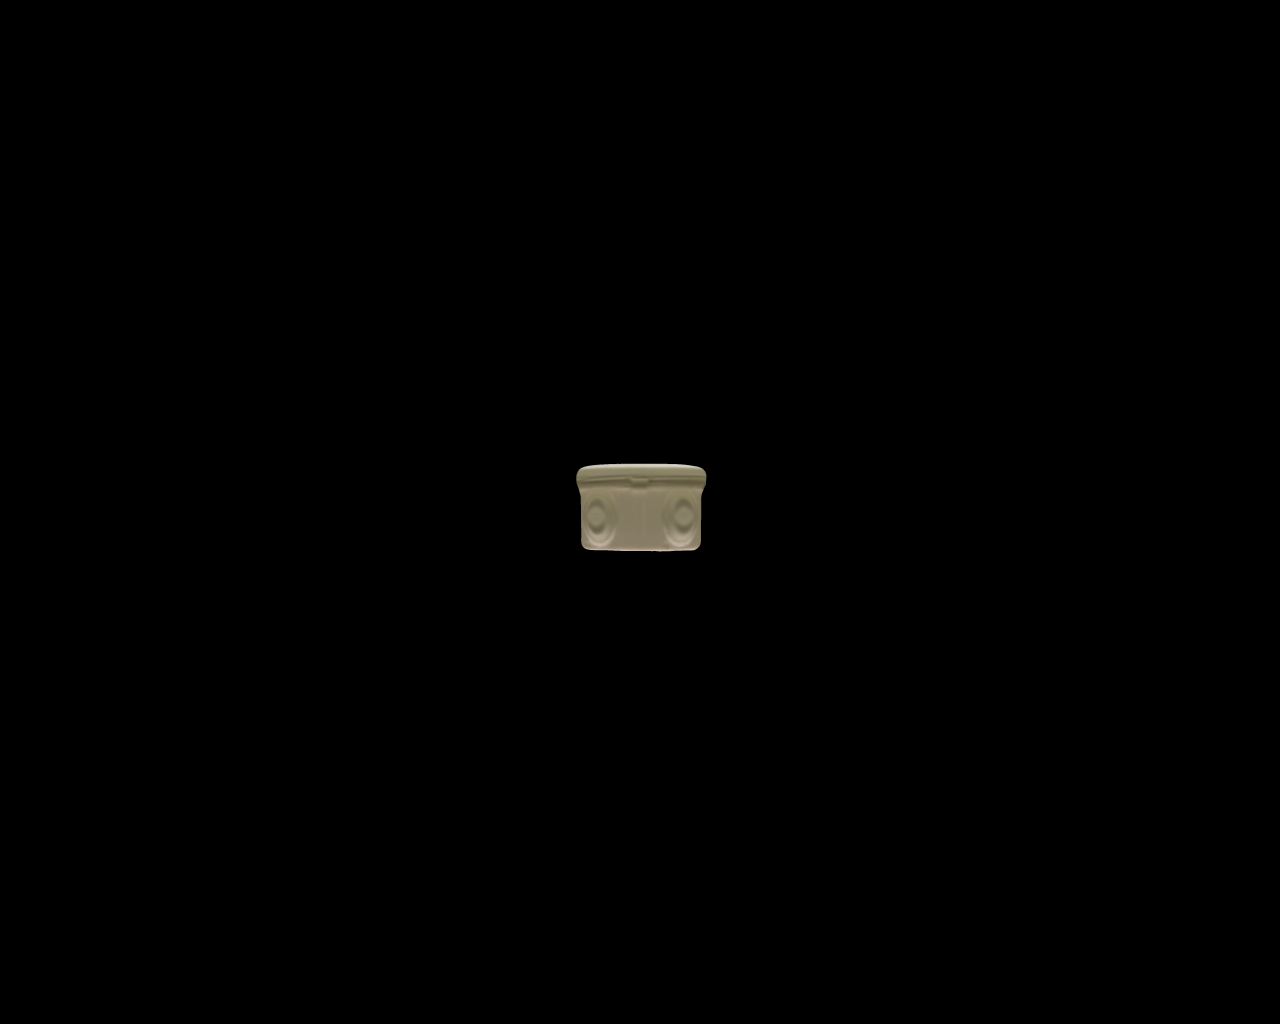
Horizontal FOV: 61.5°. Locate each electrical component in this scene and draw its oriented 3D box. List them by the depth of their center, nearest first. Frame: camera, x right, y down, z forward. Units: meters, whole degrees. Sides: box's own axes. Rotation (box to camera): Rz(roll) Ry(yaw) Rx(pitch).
[{"bbox_3d":[0.001,-0.003,0.650,0.080,0.051,0.080,0,0,0],"label":"electrical component"}]
